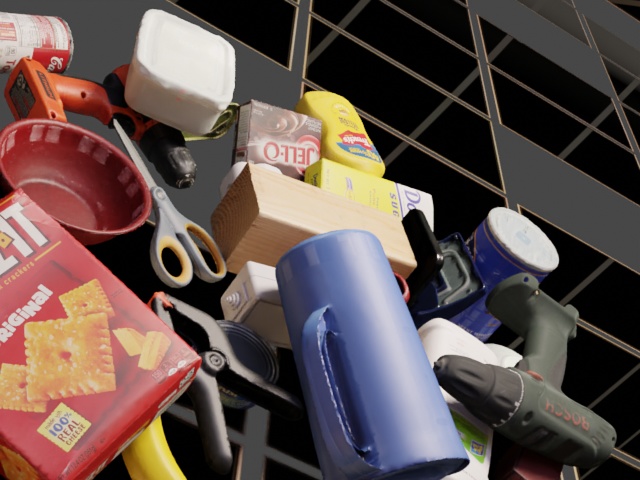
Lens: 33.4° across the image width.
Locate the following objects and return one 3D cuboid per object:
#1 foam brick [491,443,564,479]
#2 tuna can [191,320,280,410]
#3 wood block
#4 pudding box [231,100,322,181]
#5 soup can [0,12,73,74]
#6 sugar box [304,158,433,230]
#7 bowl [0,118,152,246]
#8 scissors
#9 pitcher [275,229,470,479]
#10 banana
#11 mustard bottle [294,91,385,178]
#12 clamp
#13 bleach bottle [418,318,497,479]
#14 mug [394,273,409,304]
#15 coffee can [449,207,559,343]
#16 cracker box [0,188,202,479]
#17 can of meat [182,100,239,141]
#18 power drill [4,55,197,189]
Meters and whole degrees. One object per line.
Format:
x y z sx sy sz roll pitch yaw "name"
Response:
0.216 0.252 1.124 0.051 0.053 0.078 39 32 3 "foam brick"
-0.083 0.119 1.012 0.086 0.034 0.086 26 32 -18 "tuna can"
-0.008 0.002 1.192 0.205 0.091 0.090 19 34 -29 "wood block"
-0.052 -0.114 1.312 0.113 0.039 0.090 12 77 -35 "pudding box"
-0.333 -0.216 1.174 0.102 0.069 0.068 -7 52 -49 "soup can"
0.062 -0.032 1.325 0.176 0.048 0.093 14 66 -29 "sugar box"
-0.249 -0.046 1.043 0.162 0.055 0.162 26 32 -18 "bowl"
-0.173 -0.030 1.097 0.202 0.016 0.096 50 38 -4 "scissors"
0.034 0.114 0.980 0.144 0.149 0.243 -9 66 -20 "pitcher"
-0.143 0.156 0.903 0.069 0.037 0.198 29 28 -46 "banana"
0.036 -0.118 1.433 0.096 0.058 0.192 15 37 -39 "mustard bottle"
-0.090 0.116 0.945 0.120 0.039 0.171 -12 65 -53 "clamp"
0.131 0.193 1.107 0.102 0.068 0.250 33 33 -10 "bleach bottle"
0.038 0.066 1.139 0.081 0.117 0.093 -116 -175 -45 "mug"
0.208 0.045 1.308 0.102 0.140 0.103 26 32 -18 "coffee can"
-0.224 0.082 0.833 0.214 0.072 0.164 42 51 7 "cracker box"
-0.162 -0.170 1.301 0.084 0.058 0.101 48 32 22 "can of meat"
-0.237 -0.130 1.171 0.187 0.057 0.184 3 43 -47 "power drill"
